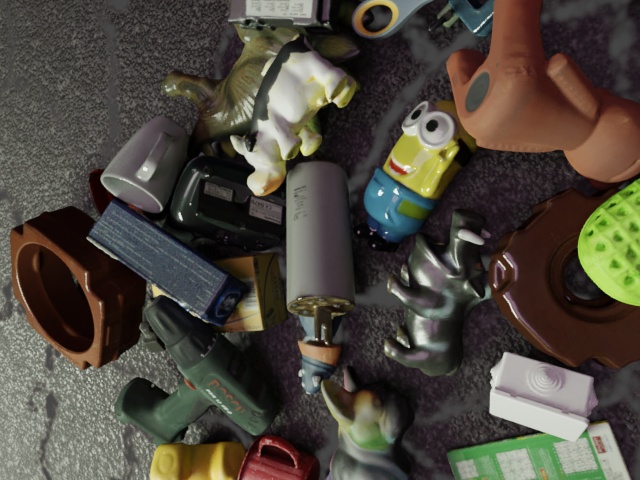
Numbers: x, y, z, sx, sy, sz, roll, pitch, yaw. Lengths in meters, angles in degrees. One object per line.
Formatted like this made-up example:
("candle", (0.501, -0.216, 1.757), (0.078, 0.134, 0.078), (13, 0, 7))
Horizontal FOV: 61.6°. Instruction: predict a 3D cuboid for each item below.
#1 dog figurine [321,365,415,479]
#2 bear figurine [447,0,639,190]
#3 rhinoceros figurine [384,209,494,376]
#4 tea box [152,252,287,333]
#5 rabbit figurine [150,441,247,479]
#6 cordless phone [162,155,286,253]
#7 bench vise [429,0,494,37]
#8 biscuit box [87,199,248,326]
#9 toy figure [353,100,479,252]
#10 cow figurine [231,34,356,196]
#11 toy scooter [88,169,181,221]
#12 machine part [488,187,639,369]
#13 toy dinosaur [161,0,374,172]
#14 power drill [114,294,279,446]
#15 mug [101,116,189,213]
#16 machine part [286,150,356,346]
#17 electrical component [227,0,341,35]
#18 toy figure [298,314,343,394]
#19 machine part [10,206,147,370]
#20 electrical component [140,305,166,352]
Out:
("dog figurine", (0.038, 0.267, 0.637), (0.192, 0.108, 0.219), (-24, 79, 26))
("bear figurine", (0.232, -0.130, 0.505), (0.196, 0.120, 0.132), (10, 63, -14))
("rhinoceros figurine", (0.134, 0.058, 0.595), (0.112, 0.073, 0.190), (13, 99, 25))
("tea box", (-0.137, 0.074, 0.721), (0.170, 0.068, 0.098), (-6, 91, 26))
("rabbit figurine", (-0.171, 0.362, 0.706), (0.162, 0.122, 0.173), (-48, 44, 47))
("cordless phone", (-0.131, -0.021, 0.710), (0.184, 0.146, 0.089), (-38, 41, 53))
("bench vise", (0.218, -0.282, 0.518), (0.223, 0.129, 0.240), (52, 132, 3))
("biscuit box", (-0.186, 0.026, 0.655), (0.203, 0.059, 0.063), (31, 84, 22))
("toy figure", (0.106, -0.071, 0.597), (0.082, 0.089, 0.180), (37, 115, 22))
("cow figurine", (-0.044, -0.132, 0.582), (0.098, 0.068, 0.167), (43, 111, 11))
("toy scooter", (-0.272, -0.069, 0.769), (0.184, 0.075, 0.135), (-38, 80, 31))
("machine part", (0.259, 0.036, 0.520), (0.179, 0.056, 0.179), (-1, 85, 9))
("toy dinosaur", (-0.043, -0.228, 0.646), (0.198, 0.105, 0.471), (45, 119, 8))
("power drill", (-0.181, 0.184, 0.708), (0.207, 0.086, 0.232), (-37, 110, 26))
("mug", (-0.204, -0.101, 0.654), (0.081, 0.109, 0.107), (27, 66, -14))
("machine part", (-0.001, -0.002, 0.616), (0.079, 0.079, 0.243), (-13, 64, 25))
("electrical component", (-0.031, -0.284, 0.550), (0.115, 0.058, 0.134), (9, 102, 11))
("toy figure", (0.000, 0.113, 0.665), (0.058, 0.064, 0.154), (0, 94, 4))
("machine part", (-0.349, 0.069, 0.778), (0.202, 0.087, 0.200), (31, 125, 18))
("electrical component", (-0.233, 0.121, 0.753), (0.021, 0.094, 0.063), (-9, 62, -4))
